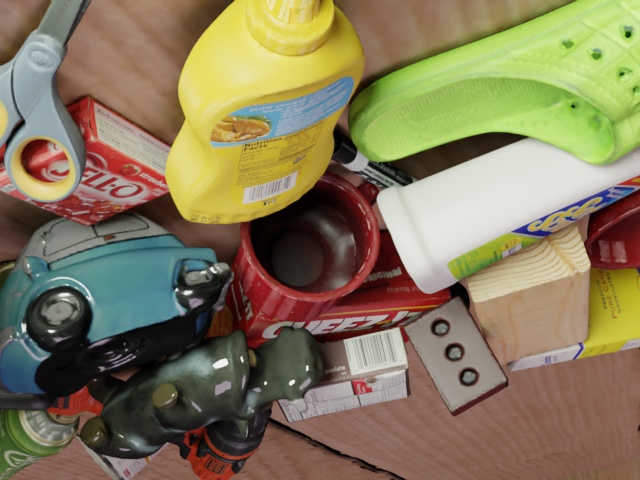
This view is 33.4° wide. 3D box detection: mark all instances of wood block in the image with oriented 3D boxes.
[{"bbox_3d":[0.163,0.027,0.868,0.090,0.091,0.206,-17,157,7],"label":"wood block"}]

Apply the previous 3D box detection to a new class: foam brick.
[{"bbox_3d":[0.107,0.091,0.835,0.053,0.078,0.051,-30,162,2],"label":"foam brick"}]

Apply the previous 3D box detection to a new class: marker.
[{"bbox_3d":[0.034,-0.049,0.710,0.020,0.020,0.121,-23,156,25],"label":"marker"}]

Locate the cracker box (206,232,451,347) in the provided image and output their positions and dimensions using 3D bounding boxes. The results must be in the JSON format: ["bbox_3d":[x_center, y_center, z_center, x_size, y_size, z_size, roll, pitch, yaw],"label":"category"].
[{"bbox_3d":[-0.006,0.070,0.909,0.164,0.072,0.214,-4,156,-20],"label":"cracker box"}]

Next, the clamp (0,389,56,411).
[{"bbox_3d":[-0.339,0.126,0.894,0.209,0.036,0.165,6,170,-22],"label":"clamp"}]

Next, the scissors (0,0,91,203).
[{"bbox_3d":[-0.123,-0.077,0.521,0.202,0.016,0.096,-28,127,34],"label":"scissors"}]

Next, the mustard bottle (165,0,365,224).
[{"bbox_3d":[-0.027,-0.076,0.553,0.096,0.058,0.192,-18,161,-19],"label":"mustard bottle"}]

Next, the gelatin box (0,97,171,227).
[{"bbox_3d":[-0.135,-0.042,0.620,0.073,0.030,0.089,-21,157,20],"label":"gelatin box"}]

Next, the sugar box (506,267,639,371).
[{"bbox_3d":[0.251,0.059,0.991,0.176,0.093,0.048,-10,157,-7],"label":"sugar box"}]

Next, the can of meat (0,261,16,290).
[{"bbox_3d":[-0.187,0.051,0.785,0.102,0.057,0.084,-10,156,-8],"label":"can of meat"}]

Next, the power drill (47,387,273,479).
[{"bbox_3d":[-0.138,0.140,0.914,0.187,0.057,0.185,25,146,-2],"label":"power drill"}]

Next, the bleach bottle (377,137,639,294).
[{"bbox_3d":[0.168,-0.046,0.709,0.251,0.068,0.102,-25,163,7],"label":"bleach bottle"}]

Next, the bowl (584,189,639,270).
[{"bbox_3d":[0.274,-0.033,0.827,0.162,0.055,0.162,-11,158,-4],"label":"bowl"}]

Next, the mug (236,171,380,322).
[{"bbox_3d":[-0.005,0.001,0.736,0.117,0.093,0.082,-42,174,-21],"label":"mug"}]

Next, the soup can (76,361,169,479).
[{"bbox_3d":[-0.173,0.175,1.020,0.102,0.068,0.068,-43,167,-20],"label":"soup can"}]

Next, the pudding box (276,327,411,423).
[{"bbox_3d":[0.017,0.113,0.879,0.113,0.039,0.090,-11,157,1],"label":"pudding box"}]

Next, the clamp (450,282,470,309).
[{"bbox_3d":[0.087,0.072,1.010,0.120,0.039,0.171,-11,155,0],"label":"clamp"}]
